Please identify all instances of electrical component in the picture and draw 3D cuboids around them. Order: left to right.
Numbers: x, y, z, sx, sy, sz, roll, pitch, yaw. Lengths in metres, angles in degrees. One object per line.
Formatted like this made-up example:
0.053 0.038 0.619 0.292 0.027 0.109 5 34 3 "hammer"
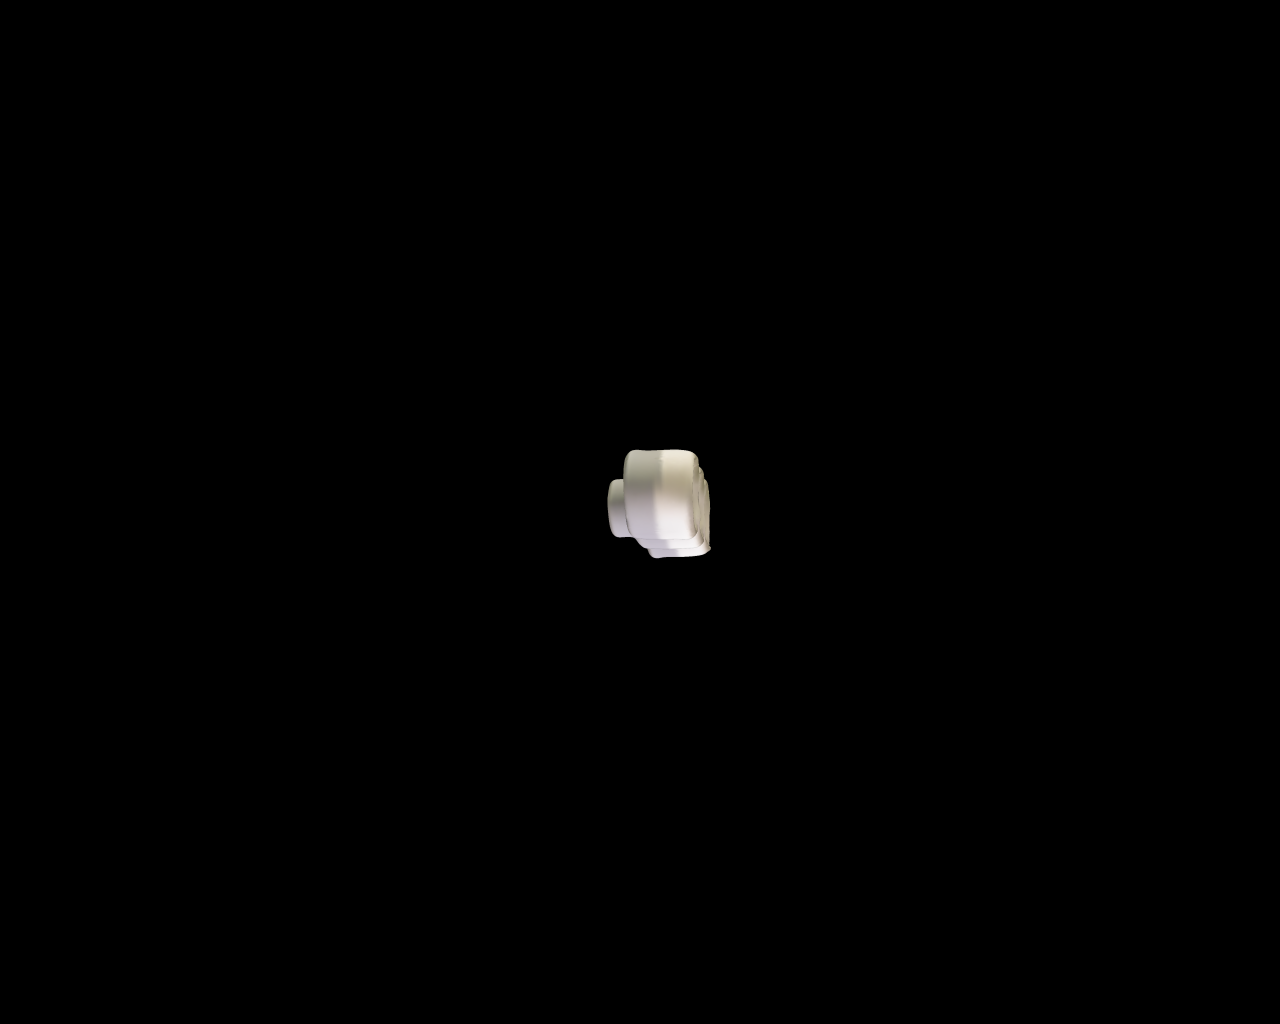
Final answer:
0.001 -0.003 0.650 0.074 0.052 0.138 -1 -9 7 "electrical component"
